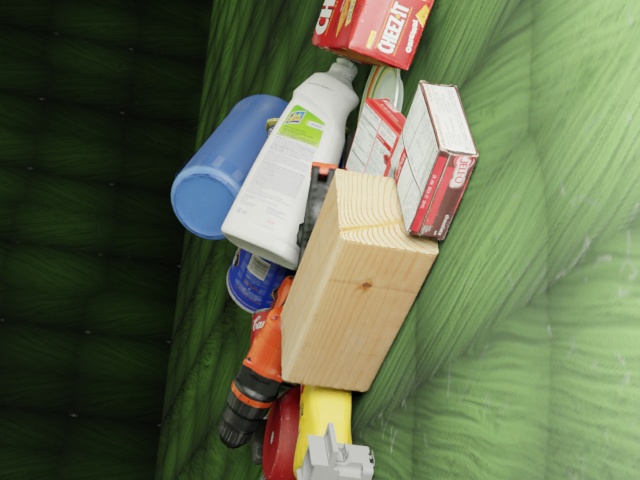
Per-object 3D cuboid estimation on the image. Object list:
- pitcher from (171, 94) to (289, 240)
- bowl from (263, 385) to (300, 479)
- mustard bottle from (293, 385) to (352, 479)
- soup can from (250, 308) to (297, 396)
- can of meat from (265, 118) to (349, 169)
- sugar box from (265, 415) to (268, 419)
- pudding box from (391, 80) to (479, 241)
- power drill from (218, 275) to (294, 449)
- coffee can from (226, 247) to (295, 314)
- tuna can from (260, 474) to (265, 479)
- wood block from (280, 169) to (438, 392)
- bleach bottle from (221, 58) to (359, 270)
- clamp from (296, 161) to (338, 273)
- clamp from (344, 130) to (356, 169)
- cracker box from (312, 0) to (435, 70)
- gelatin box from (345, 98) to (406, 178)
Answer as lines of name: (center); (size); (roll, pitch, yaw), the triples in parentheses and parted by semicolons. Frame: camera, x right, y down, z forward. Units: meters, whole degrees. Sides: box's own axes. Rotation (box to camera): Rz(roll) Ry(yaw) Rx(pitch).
pitcher: (-0.119, -0.096, 1.468); (0.149, 0.145, 0.242); (-57, 0, 33)
bowl: (-0.029, 0.231, 1.217); (0.162, 0.055, 0.162); (-171, 90, -78)
mustard bottle: (0.006, 0.151, 1.108); (0.096, 0.058, 0.191); (104, 170, -58)
soup can: (-0.058, 0.147, 1.378); (0.069, 0.068, 0.102); (124, 152, -63)
can of meat: (-0.019, -0.098, 1.308); (0.057, 0.102, 0.084); (122, 153, -77)
sugar box: (-0.077, 0.184, 1.476); (0.093, 0.048, 0.176); (178, 103, -87)
pudding box: (0.096, -0.069, 0.909); (0.113, 0.039, 0.090); (-99, 22, -50)
power drill: (-0.055, 0.134, 1.247); (0.185, 0.057, 0.187); (-63, 1, 22)
coffee can: (-0.058, 0.022, 1.394); (0.140, 0.102, 0.103); (115, 160, -52)
tuna can: (-0.058, 0.334, 1.319); (0.086, 0.033, 0.086); (-171, 90, -78)
wood block: (0.031, 0.044, 0.997); (0.206, 0.090, 0.090); (112, 162, -44)
bleach bottle: (-0.016, -0.097, 1.239); (0.250, 0.103, 0.068); (-63, -22, -12)
clamp: (-0.008, 0.001, 1.150); (0.120, 0.039, 0.171); (-137, 58, -83)
clamp: (0.029, -0.006, 1.169); (0.210, 0.036, 0.165); (-94, 17, -58)
cracker box: (0.062, -0.263, 1.082); (0.214, 0.072, 0.164); (-133, 62, -74)
gelatin box: (0.061, -0.084, 1.050); (0.073, 0.030, 0.089); (55, 137, 46)
